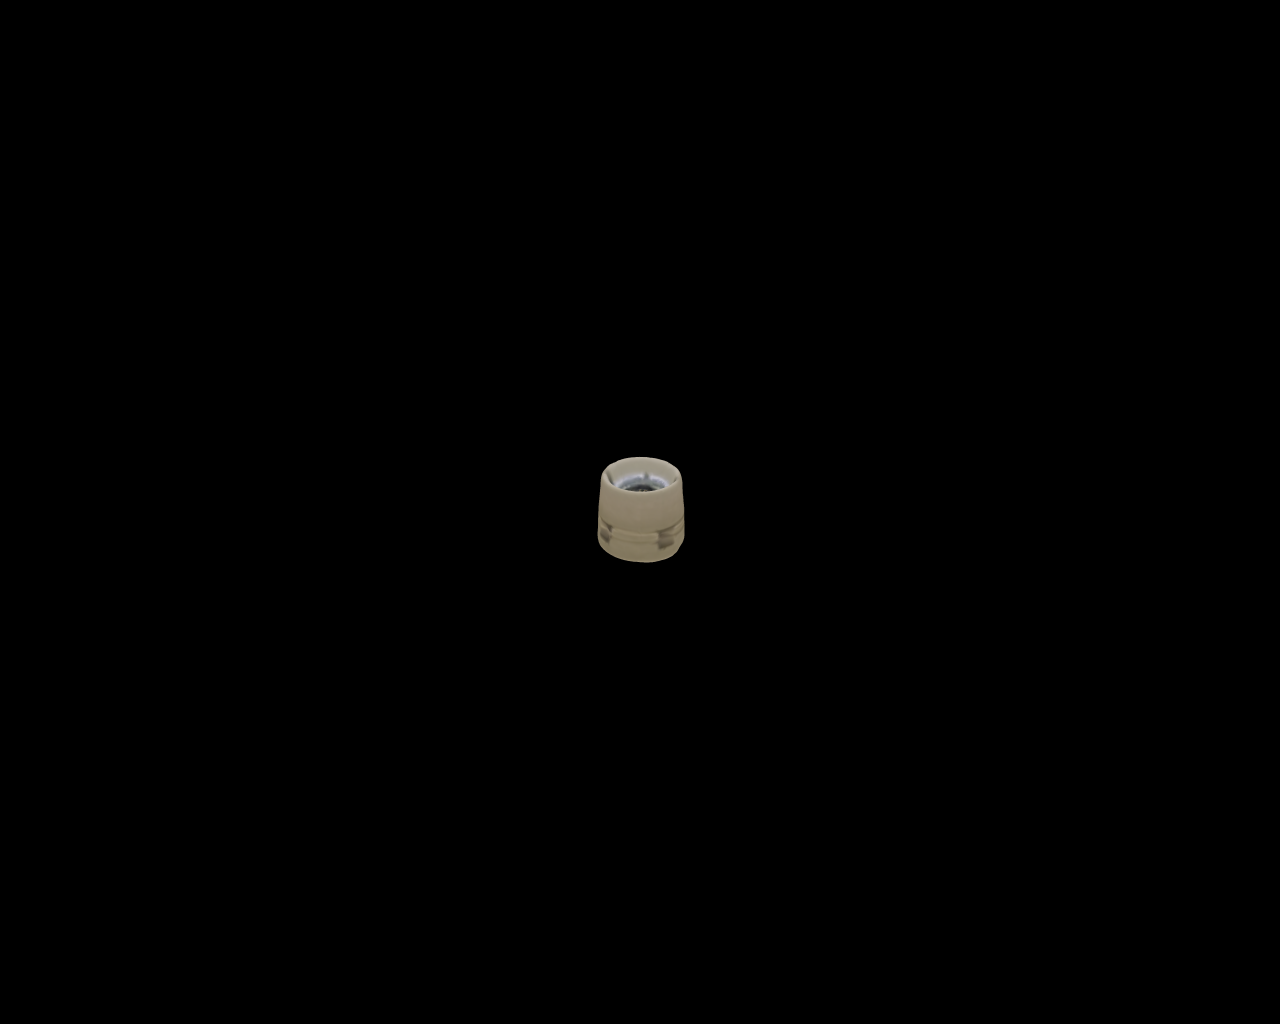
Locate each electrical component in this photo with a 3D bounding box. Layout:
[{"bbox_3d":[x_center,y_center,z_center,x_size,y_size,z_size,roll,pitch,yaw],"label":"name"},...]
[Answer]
[{"bbox_3d":[0.001,-0.003,0.650,0.055,0.047,0.055,0,29,0],"label":"electrical component"}]
